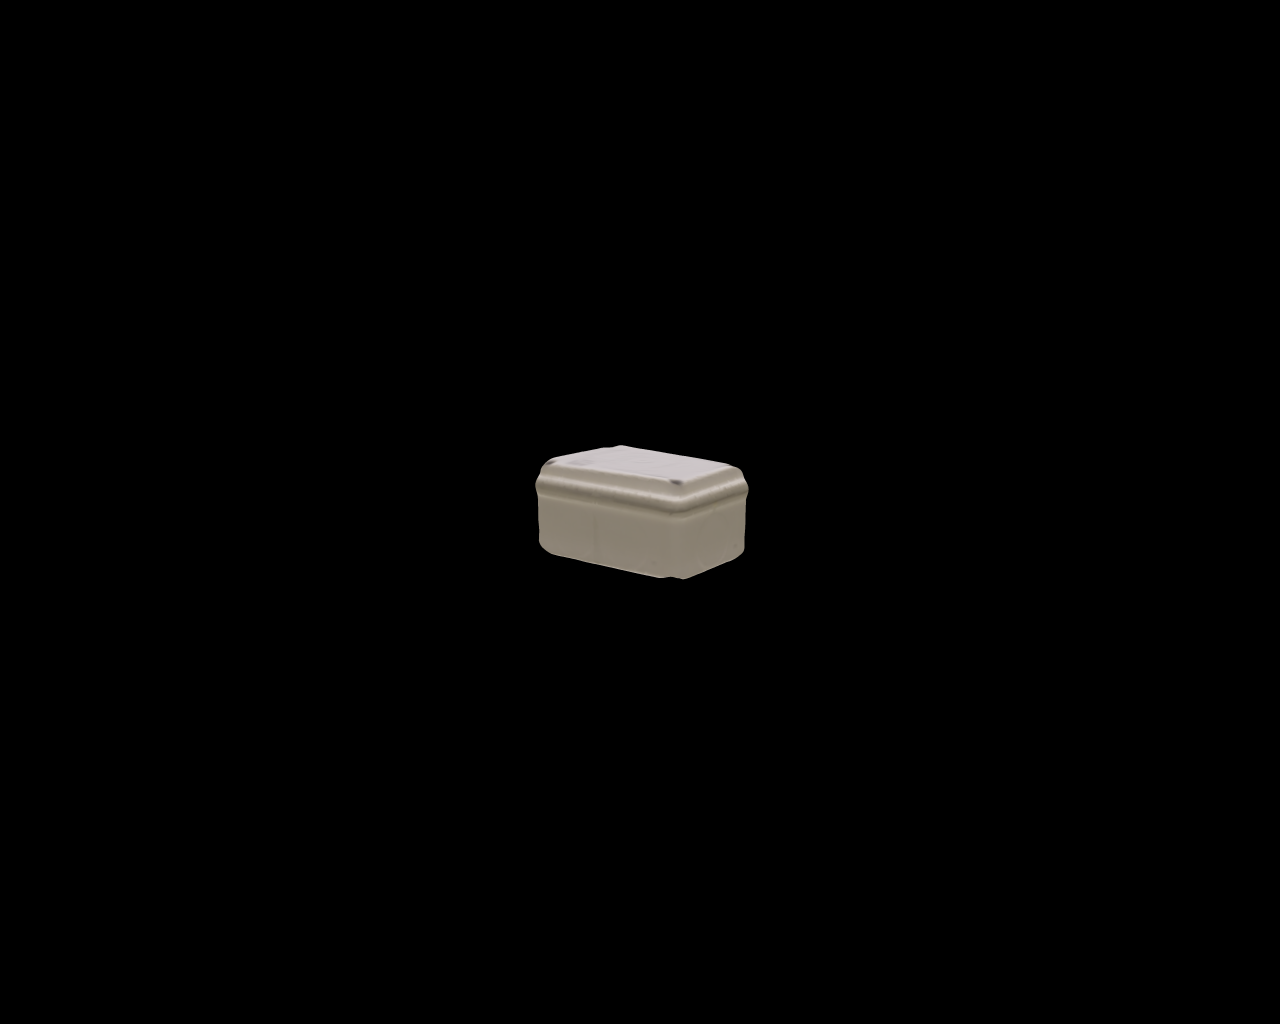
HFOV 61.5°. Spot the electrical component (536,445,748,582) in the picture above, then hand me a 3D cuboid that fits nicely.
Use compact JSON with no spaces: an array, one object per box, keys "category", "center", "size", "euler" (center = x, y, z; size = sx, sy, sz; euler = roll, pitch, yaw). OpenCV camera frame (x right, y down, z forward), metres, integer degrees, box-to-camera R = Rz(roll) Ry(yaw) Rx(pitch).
[{"category":"electrical component","center":[0.001,-0.003,0.650],"size":[0.113,0.057,0.078],"euler":[11,18,37]}]
